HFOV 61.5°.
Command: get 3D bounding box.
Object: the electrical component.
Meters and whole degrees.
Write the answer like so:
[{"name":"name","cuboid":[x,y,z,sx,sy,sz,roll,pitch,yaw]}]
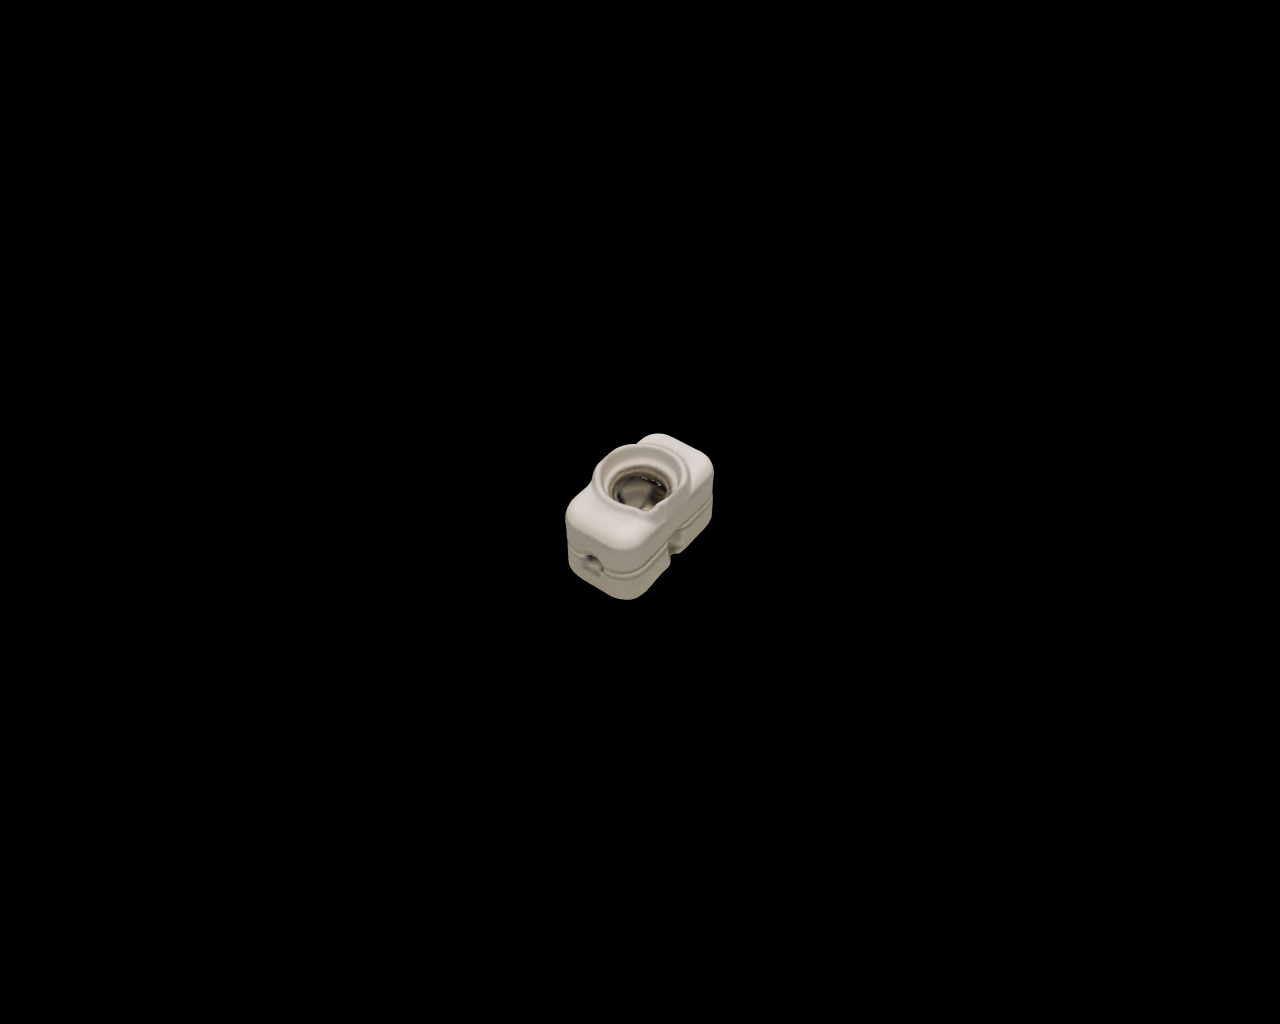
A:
[{"name":"electrical component","cuboid":[0.001,-0.003,0.650,0.054,0.059,0.095,30,54,24]}]
